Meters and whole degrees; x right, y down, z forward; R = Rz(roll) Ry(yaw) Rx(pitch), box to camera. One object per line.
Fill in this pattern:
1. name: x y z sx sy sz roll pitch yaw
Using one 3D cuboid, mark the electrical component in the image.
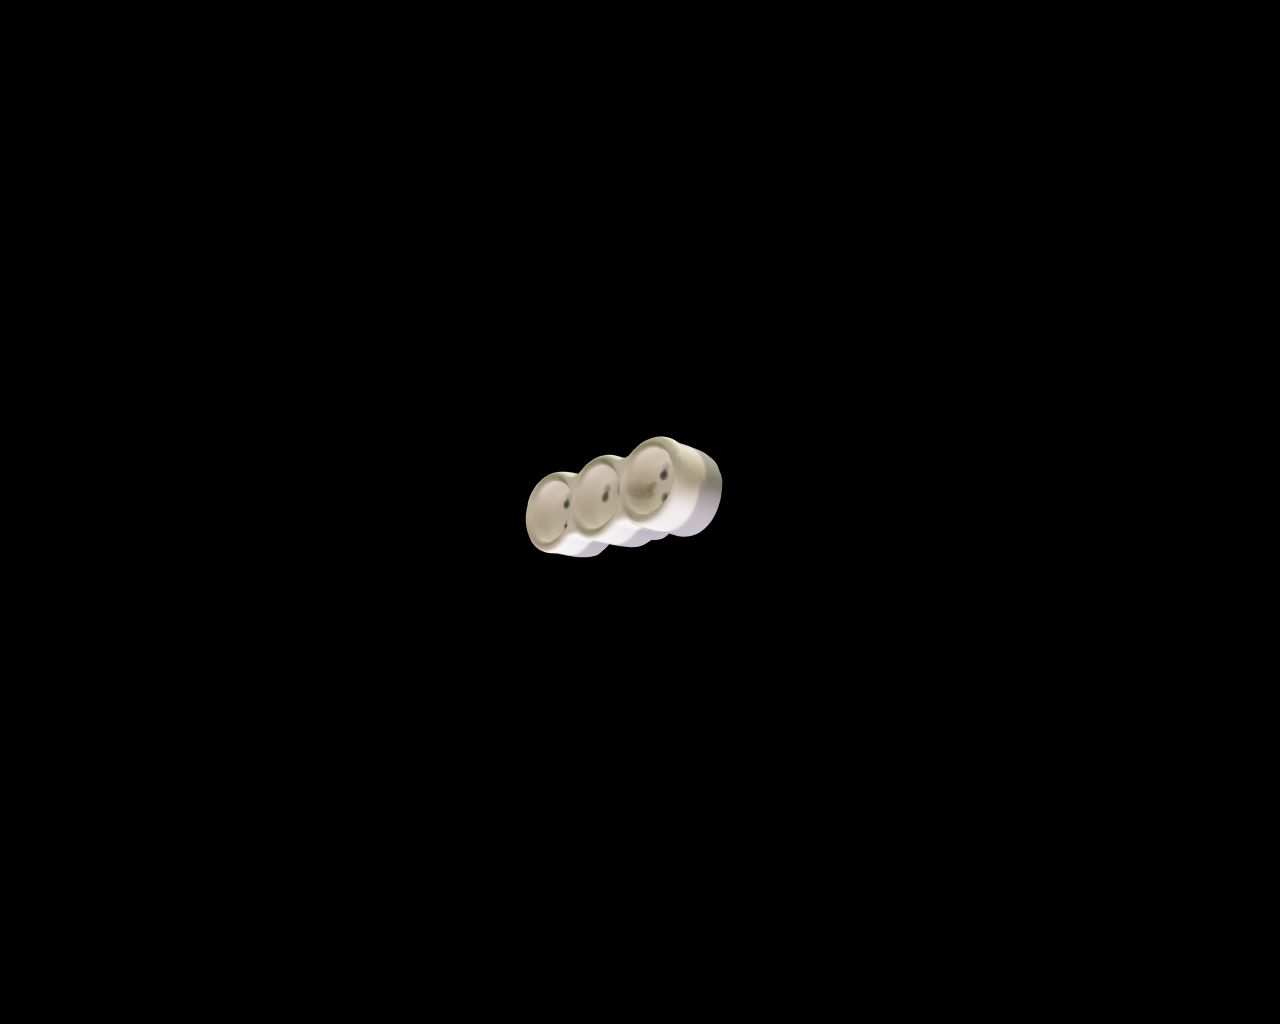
1. electrical component: 0.001 -0.003 0.650 0.074 0.052 0.138 14 -20 -42
